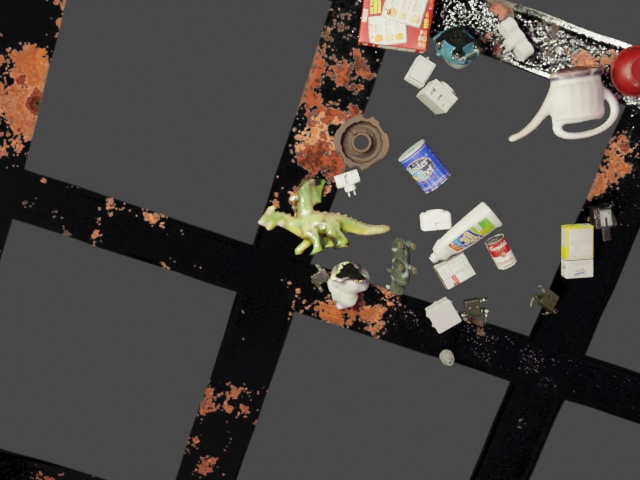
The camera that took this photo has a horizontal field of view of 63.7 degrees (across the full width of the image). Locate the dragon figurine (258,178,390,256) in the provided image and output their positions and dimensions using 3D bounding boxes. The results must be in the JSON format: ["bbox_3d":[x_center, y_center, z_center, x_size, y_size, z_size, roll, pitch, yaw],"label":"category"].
[{"bbox_3d":[0.005,-0.084,1.676,0.411,0.122,0.243,-16,90,-7],"label":"dragon figurine"}]

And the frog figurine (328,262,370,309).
[{"bbox_3d":[0.096,0.154,1.718,0.137,0.125,0.155,-10,136,-7],"label":"frog figurine"}]

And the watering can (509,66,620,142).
[{"bbox_3d":[0.761,-0.423,1.613,0.347,0.105,0.223,-7,98,1],"label":"watering can"}]
